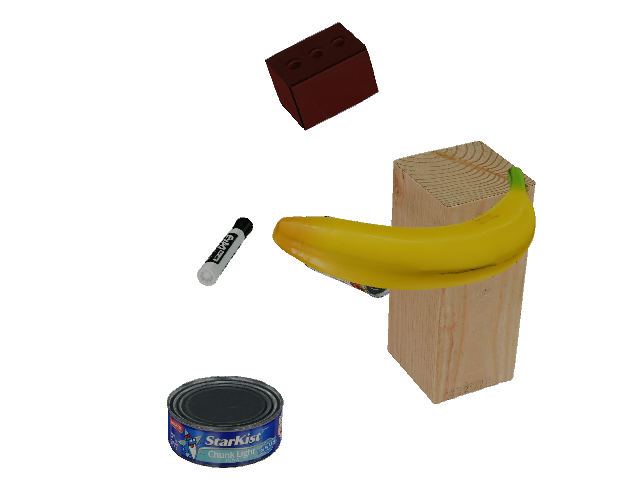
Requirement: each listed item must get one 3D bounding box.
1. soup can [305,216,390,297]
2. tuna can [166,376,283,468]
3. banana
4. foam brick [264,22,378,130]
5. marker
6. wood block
[{"bbox_3d":[0.036,0.017,1.214,0.102,0.068,0.068,22,15,40],"label":"soup can"},{"bbox_3d":[-0.071,0.133,0.790,0.086,0.034,0.086,2,18,-1],"label":"tuna can"},{"bbox_3d":[0.066,0.000,0.649,0.197,0.037,0.070,-12,46,-34],"label":"banana"},{"bbox_3d":[0.002,-0.143,0.927,0.078,0.051,0.053,-29,44,-9],"label":"foam brick"},{"bbox_3d":[-0.091,0.008,1.042,0.020,0.020,0.121,0,25,16],"label":"marker"},{"bbox_3d":[0.121,0.029,0.946,0.090,0.206,0.091,-14,35,-21],"label":"wood block"}]
